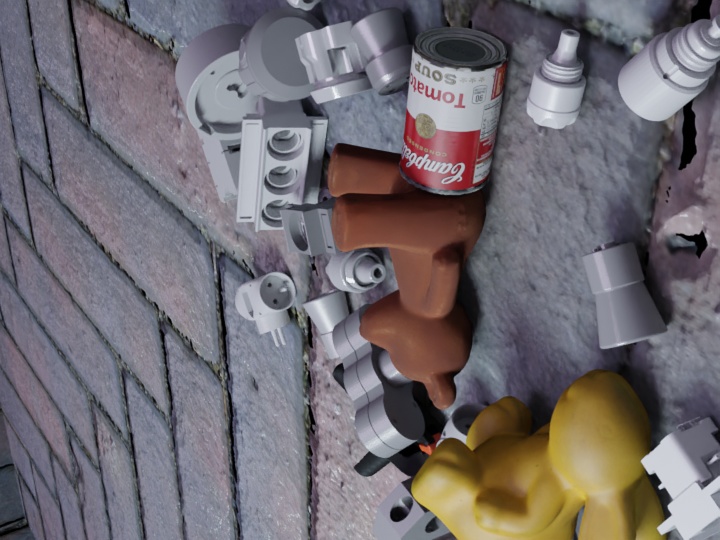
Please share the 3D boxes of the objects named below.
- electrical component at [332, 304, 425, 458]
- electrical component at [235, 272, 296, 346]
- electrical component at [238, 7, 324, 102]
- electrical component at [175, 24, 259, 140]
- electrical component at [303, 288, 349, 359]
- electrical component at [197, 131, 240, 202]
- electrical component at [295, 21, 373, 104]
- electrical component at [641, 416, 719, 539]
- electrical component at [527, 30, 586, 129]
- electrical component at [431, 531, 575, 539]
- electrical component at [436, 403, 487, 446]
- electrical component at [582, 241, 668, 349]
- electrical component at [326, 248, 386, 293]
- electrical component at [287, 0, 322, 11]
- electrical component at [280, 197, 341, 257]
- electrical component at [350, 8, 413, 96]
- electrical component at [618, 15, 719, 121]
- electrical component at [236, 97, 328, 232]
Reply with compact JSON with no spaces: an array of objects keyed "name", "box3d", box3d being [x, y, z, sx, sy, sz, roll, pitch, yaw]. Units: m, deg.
[{"name":"electrical component","box3d":[0.028,0.090,0.962,0.074,0.052,0.138,-37,54,31]},{"name":"electrical component","box3d":[-0.100,0.046,1.190,0.077,0.043,0.079,-21,87,62]},{"name":"electrical component","box3d":[-0.068,-0.189,0.957,0.051,0.080,0.080,1,107,66]},{"name":"electrical component","box3d":[-0.125,-0.186,1.036,0.060,0.108,0.108,59,150,35]},{"name":"electrical component","box3d":[-0.025,0.055,1.066,0.044,0.044,0.065,-17,96,62]},{"name":"electrical component","box3d":[-0.126,-0.124,1.123,0.050,0.056,0.089,-19,89,62]},{"name":"electrical component","box3d":[-0.019,-0.173,0.899,0.078,0.058,0.057,-163,57,-74]},{"name":"electrical component","box3d":[0.216,0.131,0.681,0.063,0.042,0.081,59,149,25]},{"name":"electrical component","box3d":[0.129,-0.124,0.691,0.035,0.035,0.061,45,139,40]},{"name":"electrical component","box3d":[0.106,0.240,0.871,0.109,0.109,0.056,-20,85,62]},{"name":"electrical component","box3d":[0.104,0.164,0.897,0.079,0.044,0.077,44,142,41]},{"name":"electrical component","box3d":[0.169,0.014,0.697,0.044,0.044,0.065,-23,81,62]},{"name":"electrical component","box3d":[0.000,0.000,0.986,0.062,0.043,0.043,10,115,58]},{"name":"electrical component","box3d":[-0.058,-0.256,0.947,0.061,0.035,0.035,52,146,36]},{"name":"electrical component","box3d":[-0.033,-0.043,0.998,0.081,0.064,0.042,13,118,59]},{"name":"electrical component","box3d":[0.022,-0.170,0.843,0.045,0.045,0.055,-35,76,61]},{"name":"electrical component","box3d":[0.179,-0.115,0.601,0.040,0.040,0.078,65,151,12]},{"name":"electrical component","box3d":[-0.079,-0.104,1.040,0.063,0.079,0.121,-105,18,-46]}]
